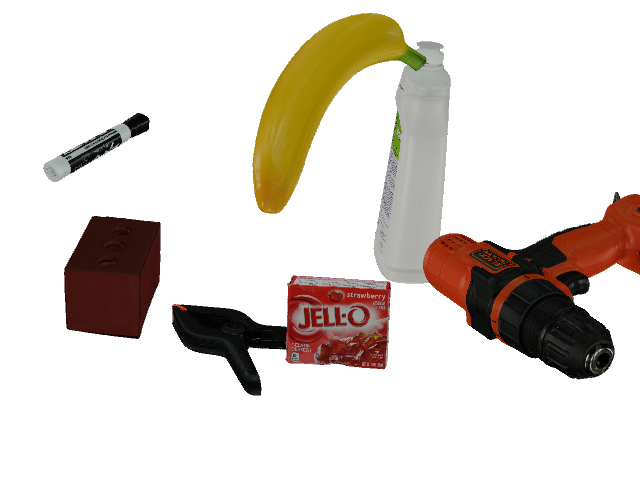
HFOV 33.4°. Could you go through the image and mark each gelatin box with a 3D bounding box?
[{"bbox_3d":[0.015,0.071,0.928,0.089,0.073,0.030,3,15,6],"label":"gelatin box"}]

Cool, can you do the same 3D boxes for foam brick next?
[{"bbox_3d":[-0.145,0.025,0.752,0.053,0.051,0.078,6,29,0],"label":"foam brick"}]

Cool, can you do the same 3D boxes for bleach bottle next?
[{"bbox_3d":[0.104,-0.086,1.150,0.068,0.251,0.102,1,26,-9],"label":"bleach bottle"}]

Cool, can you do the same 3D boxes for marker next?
[{"bbox_3d":[-0.199,-0.086,0.967,0.020,0.020,0.120,0,27,41],"label":"marker"}]

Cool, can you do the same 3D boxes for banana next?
[{"bbox_3d":[0.006,-0.099,0.708,0.197,0.069,0.037,-46,12,-34],"label":"banana"}]

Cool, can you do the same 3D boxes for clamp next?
[{"bbox_3d":[-0.102,0.120,1.262,0.210,0.036,0.164,14,23,27],"label":"clamp"}]

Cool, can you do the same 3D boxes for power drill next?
[{"bbox_3d":[0.192,0.027,0.755,0.187,0.057,0.185,-13,27,-24],"label":"power drill"}]
